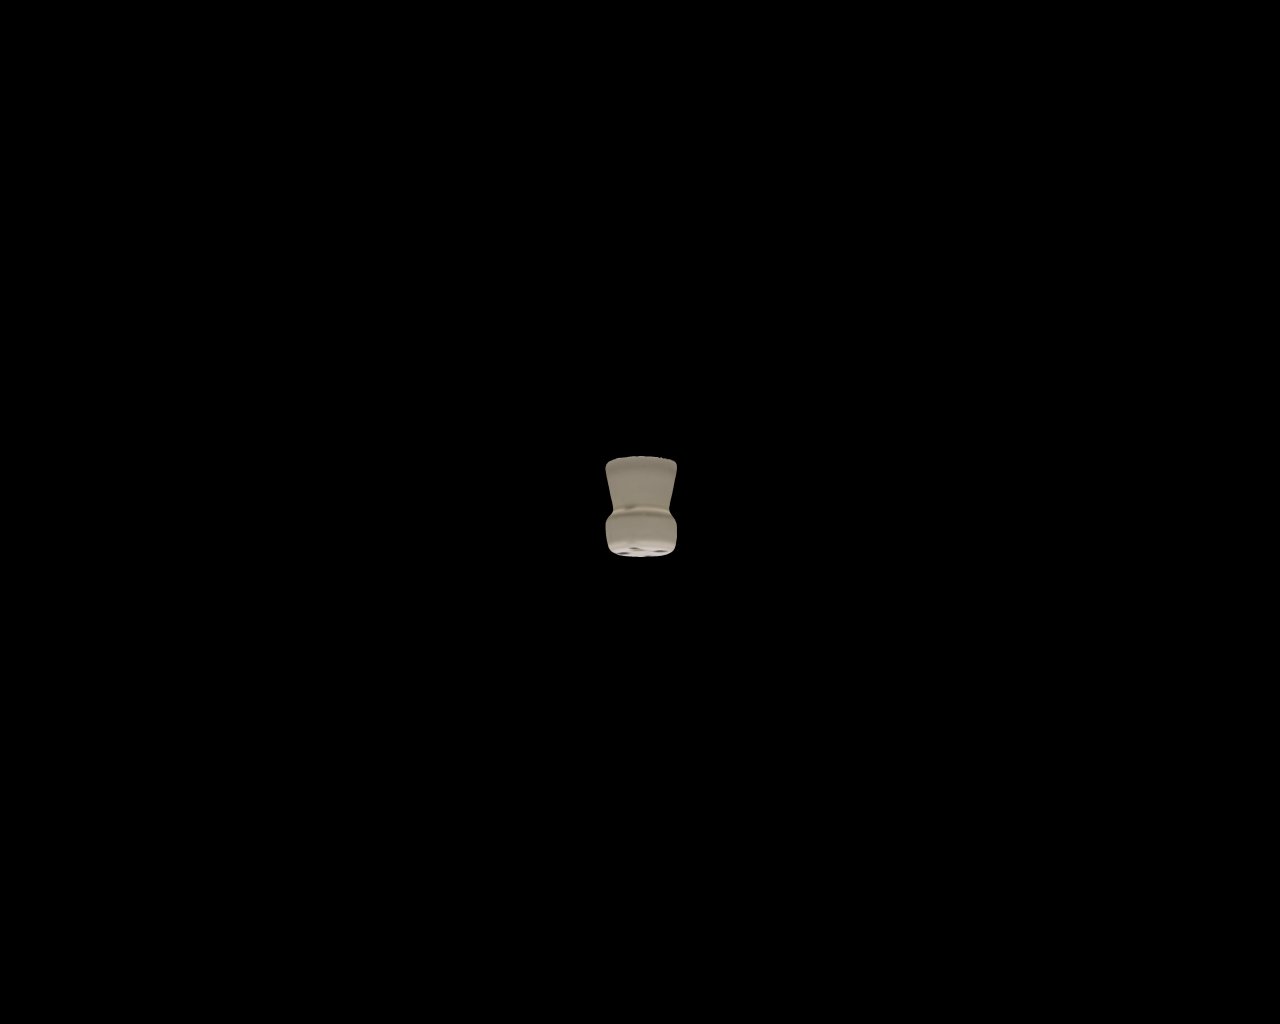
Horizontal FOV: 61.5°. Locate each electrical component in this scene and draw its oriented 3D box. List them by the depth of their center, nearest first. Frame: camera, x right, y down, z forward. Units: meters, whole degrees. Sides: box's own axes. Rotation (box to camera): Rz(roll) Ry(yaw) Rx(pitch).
[{"bbox_3d":[0.001,-0.003,0.650,0.045,0.055,0.045,0,-11,0],"label":"electrical component"}]
